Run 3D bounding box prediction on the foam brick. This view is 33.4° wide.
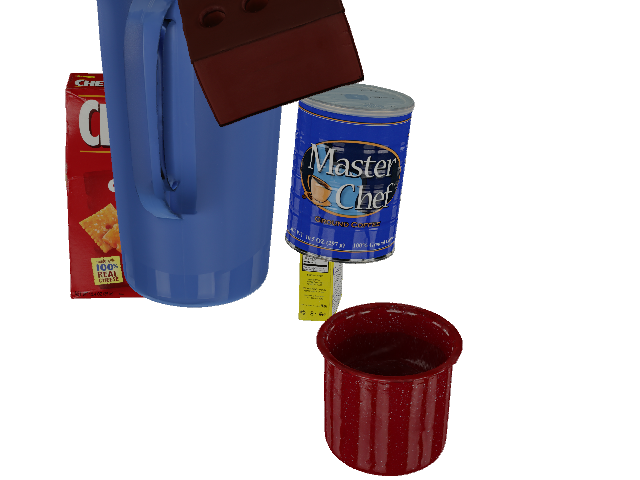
[{"bbox_3d":[-0.025,-0.101,0.524,0.078,0.053,0.051,-18,-33,5],"label":"foam brick"}]

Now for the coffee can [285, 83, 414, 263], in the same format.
[{"bbox_3d":[0.025,-0.063,0.960,0.103,0.140,0.103,5,20,-2],"label":"coffee can"}]

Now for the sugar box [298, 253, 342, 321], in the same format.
[{"bbox_3d":[0.002,-0.003,1.243,0.048,0.176,0.093,2,20,9],"label":"sugar box"}]

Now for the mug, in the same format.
[{"bbox_3d":[0.051,0.094,0.705,0.093,0.081,0.117,21,33,34],"label":"mug"}]

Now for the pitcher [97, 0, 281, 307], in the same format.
[{"bbox_3d":[-0.091,-0.076,0.742,0.149,0.243,0.145,-14,29,-32],"label":"pitcher"}]

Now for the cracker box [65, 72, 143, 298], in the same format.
[{"bbox_3d":[-0.164,-0.050,1.045,0.164,0.214,0.072,0,22,-9],"label":"cracker box"}]
